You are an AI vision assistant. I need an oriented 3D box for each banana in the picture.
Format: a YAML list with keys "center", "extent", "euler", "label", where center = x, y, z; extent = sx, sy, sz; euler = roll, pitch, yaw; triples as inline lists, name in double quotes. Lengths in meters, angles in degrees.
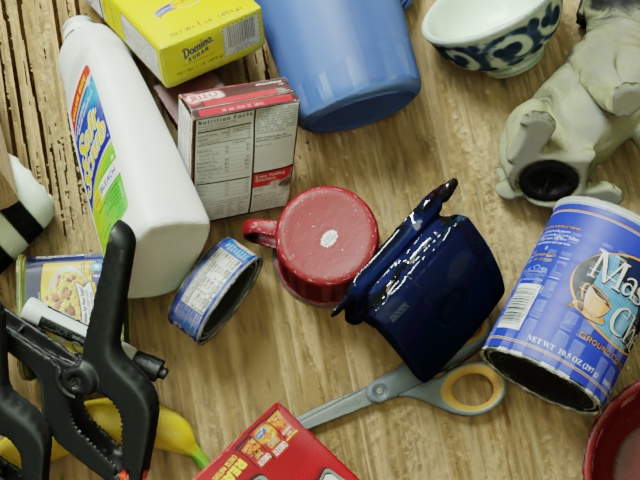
- center: [-0.186, 0.163, 0.855]
  extent: [0.198, 0.037, 0.069]
  euler: [-6, 78, 0]
  label: "banana"

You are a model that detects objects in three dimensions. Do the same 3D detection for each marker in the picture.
- center: [-0.173, 0.078, 0.825]
  extent: [0.121, 0.020, 0.020]
  euler: [26, 80, 1]
  label: "marker"

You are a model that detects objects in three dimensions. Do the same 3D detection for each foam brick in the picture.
- center: [-0.099, -0.108, 0.888]
  extent: [0.051, 0.078, 0.053]
  euler: [-32, 78, -5]
  label: "foam brick"

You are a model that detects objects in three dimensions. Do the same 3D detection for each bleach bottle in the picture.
- center: [-0.166, -0.082, 0.868]
  extent: [0.067, 0.103, 0.251]
  euler: [-2, 52, -34]
  label: "bleach bottle"

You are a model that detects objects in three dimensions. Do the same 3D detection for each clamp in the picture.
- center: [-0.245, 0.121, 0.790]
  extent: [0.120, 0.039, 0.171]
  euler: [-31, 108, 19]
  label: "clamp"
- center: [-0.170, 0.092, 0.798]
  extent: [0.165, 0.036, 0.210]
  euler: [-24, 101, 20]
  label: "clamp"

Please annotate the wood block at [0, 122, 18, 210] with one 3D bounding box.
- center: [-0.310, -0.107, 0.838]
  extent: [0.091, 0.090, 0.206]
  euler: [-23, 49, -4]
  label: "wood block"

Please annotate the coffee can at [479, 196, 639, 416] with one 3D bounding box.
- center: [0.202, 0.051, 0.833]
  extent: [0.103, 0.103, 0.140]
  euler: [29, 76, 6]
  label: "coffee can"

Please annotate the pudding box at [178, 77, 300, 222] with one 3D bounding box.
- center: [-0.067, -0.070, 0.851]
  extent: [0.089, 0.113, 0.039]
  euler: [-12, 44, -21]
  label: "pudding box"

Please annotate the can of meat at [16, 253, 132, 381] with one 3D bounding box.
- center: [-0.198, 0.061, 0.866]
  extent: [0.084, 0.057, 0.102]
  euler: [-3, 79, -2]
  label: "can of meat"

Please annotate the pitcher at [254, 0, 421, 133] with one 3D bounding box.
- center: [0.009, -0.220, 0.891]
  extent: [0.149, 0.145, 0.243]
  euler: [-18, 82, 9]
  label: "pitcher"

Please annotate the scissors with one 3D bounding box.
- center: [0.066, 0.134, 0.868]
  extent: [0.201, 0.016, 0.096]
  euler: [-37, 80, -6]
  label: "scissors"

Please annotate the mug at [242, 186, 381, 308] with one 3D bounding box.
- center: [-0.006, 0.001, 0.862]
  extent: [0.117, 0.081, 0.093]
  euler: [14, 79, 4]
  label: "mug"

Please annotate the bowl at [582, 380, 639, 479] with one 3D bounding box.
- center: [0.280, 0.185, 0.835]
  extent: [0.162, 0.055, 0.162]
  euler: [0, 79, 1]
  label: "bowl"

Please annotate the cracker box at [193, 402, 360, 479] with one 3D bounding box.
- center: [-0.015, 0.250, 0.782]
  extent: [0.214, 0.072, 0.163]
  euler: [43, 45, 8]
  label: "cracker box"

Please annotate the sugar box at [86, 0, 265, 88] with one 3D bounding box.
- center: [-0.129, -0.200, 0.876]
  extent: [0.093, 0.048, 0.176]
  euler: [-27, 53, -21]
  label: "sugar box"

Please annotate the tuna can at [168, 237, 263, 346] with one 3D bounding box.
- center: [-0.084, 0.040, 0.853]
  extent: [0.034, 0.086, 0.086]
  euler: [35, 81, 8]
  label: "tuna can"
